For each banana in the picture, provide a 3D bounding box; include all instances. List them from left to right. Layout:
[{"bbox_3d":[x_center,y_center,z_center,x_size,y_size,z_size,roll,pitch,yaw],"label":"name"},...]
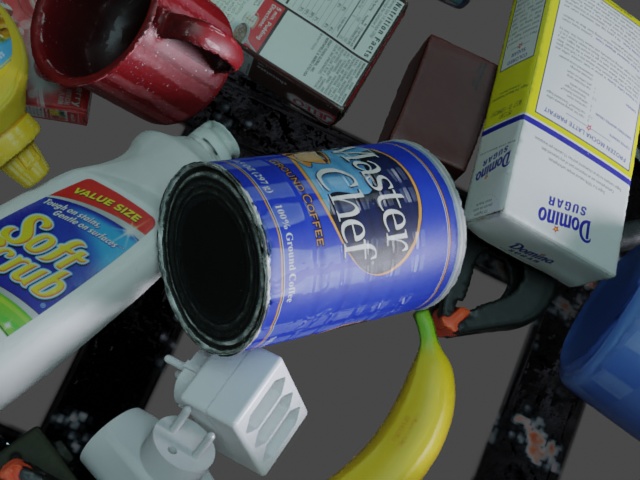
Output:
[{"bbox_3d":[0.019,0.133,0.622,0.069,0.037,0.197,42,74,3],"label":"banana"}]

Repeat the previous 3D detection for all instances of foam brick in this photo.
[{"bbox_3d":[0.073,-0.079,0.675,0.053,0.051,0.078,24,73,-5],"label":"foam brick"}]

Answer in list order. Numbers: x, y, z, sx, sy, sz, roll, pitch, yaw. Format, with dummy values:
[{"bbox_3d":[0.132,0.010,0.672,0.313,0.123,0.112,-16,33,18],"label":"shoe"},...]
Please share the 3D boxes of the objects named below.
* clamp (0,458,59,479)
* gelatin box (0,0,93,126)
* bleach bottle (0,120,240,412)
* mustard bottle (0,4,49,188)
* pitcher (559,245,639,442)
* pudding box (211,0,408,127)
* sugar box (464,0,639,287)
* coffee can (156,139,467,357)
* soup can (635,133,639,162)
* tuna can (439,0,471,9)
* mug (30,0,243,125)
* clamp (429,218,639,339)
[{"bbox_3d":[-0.115,0.213,0.567,0.164,0.036,0.210,-16,90,-16],"label":"clamp"},{"bbox_3d":[-0.171,-0.120,0.649,0.073,0.030,0.089,9,76,-9],"label":"gelatin box"},{"bbox_3d":[-0.152,0.009,0.605,0.103,0.068,0.250,42,67,17],"label":"bleach bottle"},{"bbox_3d":[-0.214,-0.104,0.567,0.191,0.058,0.096,51,59,-20],"label":"mustard bottle"},{"bbox_3d":[0.276,0.096,0.636,0.243,0.145,0.149,33,31,1],"label":"pitcher"},{"bbox_3d":[-0.013,-0.140,0.680,0.113,0.039,0.090,32,73,-4],"label":"pudding box"},{"bbox_3d":[0.148,-0.070,0.650,0.093,0.048,0.176,28,67,-23],"label":"sugar box"},{"bbox_3d":[-0.004,0.001,0.590,0.140,0.103,0.103,-10,78,-38],"label":"coffee can"},{"bbox_3d":[0.256,-0.096,0.706,0.068,0.069,0.102,39,72,0],"label":"soup can"},{"bbox_3d":[0.094,-0.194,0.689,0.033,0.086,0.086,23,74,-7],"label":"tuna can"},{"bbox_3d":[-0.093,-0.114,0.603,0.117,0.081,0.093,11,81,34],"label":"mug"},{"bbox_3d":[0.137,0.005,0.675,0.120,0.039,0.171,36,72,3],"label":"clamp"}]
